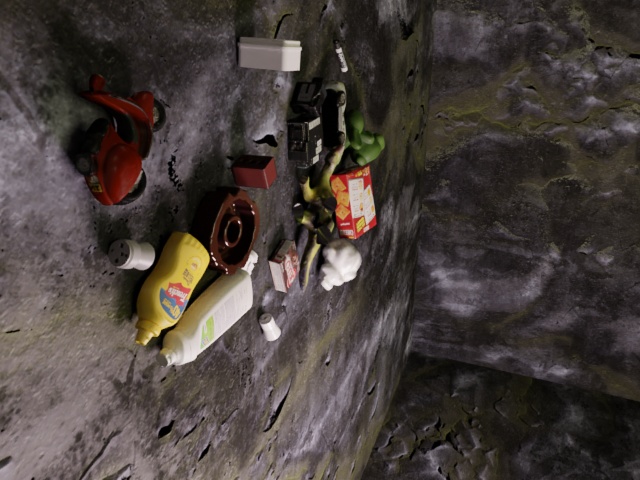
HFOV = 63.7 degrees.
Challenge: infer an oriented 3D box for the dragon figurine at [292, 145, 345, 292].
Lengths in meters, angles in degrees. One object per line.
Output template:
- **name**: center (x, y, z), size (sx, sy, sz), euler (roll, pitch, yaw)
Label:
- **dragon figurine**: center (0.005, -0.075, 1.483), size (0.245, 0.122, 0.406), euler (-39, 142, -73)

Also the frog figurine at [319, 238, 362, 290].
- **frog figurine**: center (0.054, 0.076, 1.641), size (0.136, 0.121, 0.162), euler (57, 43, -11)
